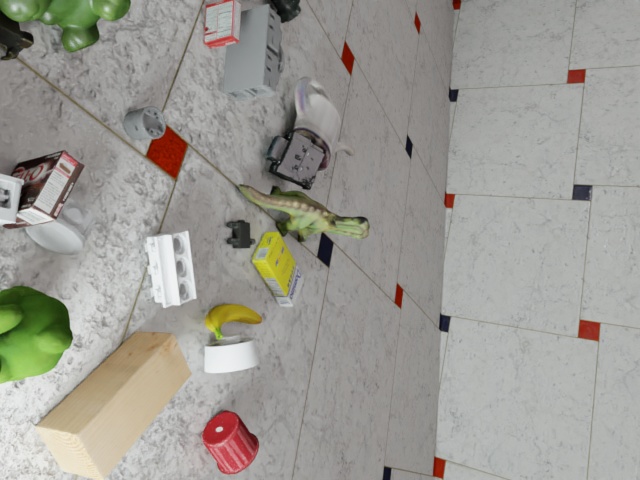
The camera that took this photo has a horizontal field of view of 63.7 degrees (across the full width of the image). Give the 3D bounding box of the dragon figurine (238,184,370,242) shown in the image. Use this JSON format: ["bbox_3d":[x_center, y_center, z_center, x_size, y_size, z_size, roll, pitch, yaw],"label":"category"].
[{"bbox_3d":[0.004,-0.063,1.252,0.407,0.243,0.123,22,74,-62],"label":"dragon figurine"}]

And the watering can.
[{"bbox_3d":[0.013,-0.285,1.426,0.341,0.104,0.229,52,45,-46],"label":"watering can"}]
